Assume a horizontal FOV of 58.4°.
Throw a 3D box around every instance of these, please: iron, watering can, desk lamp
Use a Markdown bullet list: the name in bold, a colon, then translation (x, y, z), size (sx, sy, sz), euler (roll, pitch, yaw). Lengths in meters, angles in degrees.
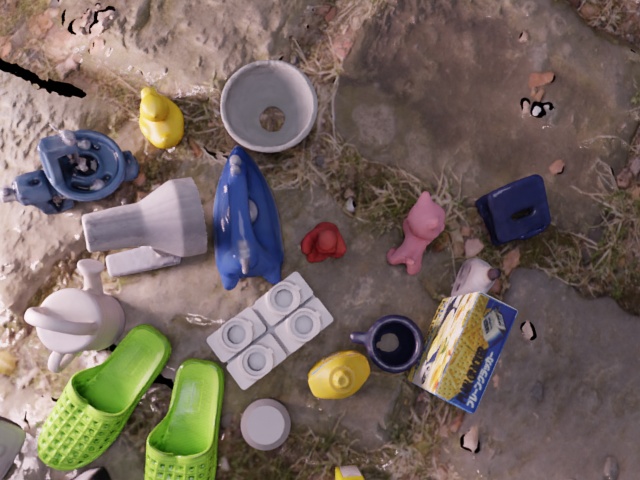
- **iron**: translation (-0.129, -0.052, 0.944), size (0.118, 0.141, 0.258), euler (-8, 82, -3)
- **watering can**: translation (-0.380, 0.117, 0.883), size (0.101, 0.194, 0.173), euler (-3, 82, -2)
- **desk lamp**: translation (-0.267, -0.012, 0.897), size (0.203, 0.213, 0.118), euler (-14, 82, -4)

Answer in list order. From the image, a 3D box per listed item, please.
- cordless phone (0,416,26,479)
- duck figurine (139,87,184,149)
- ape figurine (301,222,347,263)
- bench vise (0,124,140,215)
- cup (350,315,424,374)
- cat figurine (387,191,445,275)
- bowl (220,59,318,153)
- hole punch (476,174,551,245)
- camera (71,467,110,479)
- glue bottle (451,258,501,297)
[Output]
- **cordless phone**: translation (-0.541, 0.337, 0.850), size (0.094, 0.185, 0.148), euler (28, 82, 2)
- **duck figurine**: translation (-0.280, -0.215, 0.990), size (0.077, 0.086, 0.104), euler (-20, 83, -5)
- **ape figurine**: translation (0.009, 0.003, 0.966), size (0.078, 0.092, 0.076), euler (23, 82, 2)
- **bench vise**: translation (-0.405, -0.101, 0.901), size (0.207, 0.219, 0.121), euler (-38, 85, -7)
- **cup**: translation (0.104, 0.168, 0.945), size (0.117, 0.095, 0.092), euler (8, 81, -1)
- **cat figurine**: translation (0.169, -0.011, 0.962), size (0.067, 0.117, 0.128), euler (23, 82, 2)
- **bowl**: translation (-0.087, -0.224, 1.004), size (0.167, 0.074, 0.167), euler (0, 82, -2)
- **hole punch**: translation (0.341, -0.050, 0.987), size (0.108, 0.091, 0.101), euler (-22, 83, -5)
- **camera**: translation (-0.385, 0.448, 0.882), size (0.143, 0.101, 0.137), euler (-29, 84, -6)
- **glue bottle**: translation (0.258, 0.063, 0.926), size (0.037, 0.173, 0.078), euler (24, 82, 2)
